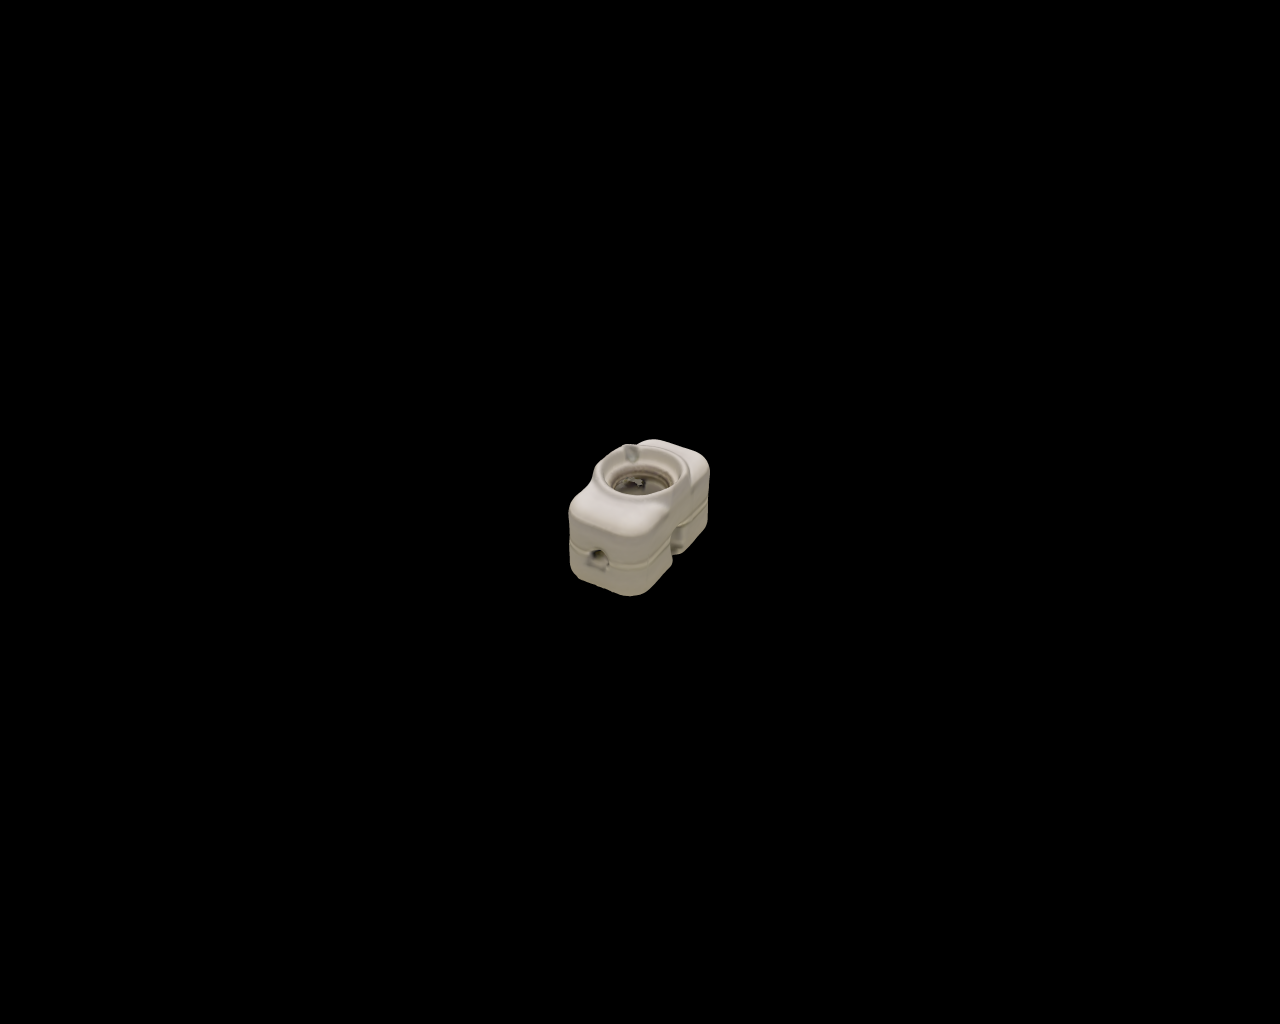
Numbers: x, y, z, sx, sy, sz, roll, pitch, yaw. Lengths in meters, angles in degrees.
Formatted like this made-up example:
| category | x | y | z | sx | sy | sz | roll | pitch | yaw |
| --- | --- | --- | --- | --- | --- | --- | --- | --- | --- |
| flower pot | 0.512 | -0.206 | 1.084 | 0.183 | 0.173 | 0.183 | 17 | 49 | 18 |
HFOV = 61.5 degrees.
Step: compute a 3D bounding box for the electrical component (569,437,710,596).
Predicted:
| category | x | y | z | sx | sy | sz | roll | pitch | yaw |
| --- | --- | --- | --- | --- | --- | --- | --- | --- | --- |
| electrical component | 0.001 | -0.003 | 0.650 | 0.054 | 0.059 | 0.095 | 20 | 41 | 25 |
